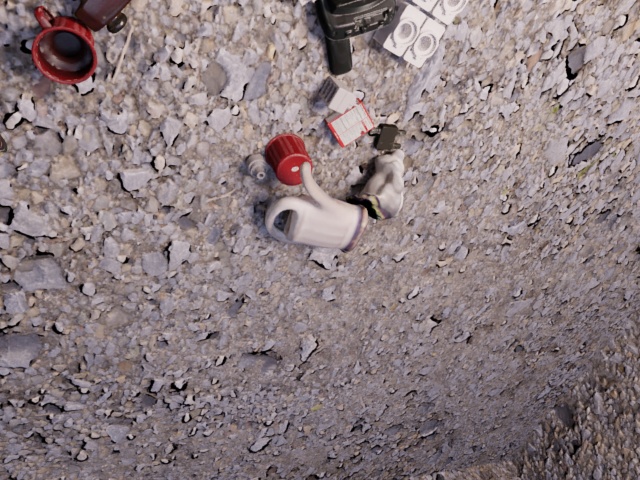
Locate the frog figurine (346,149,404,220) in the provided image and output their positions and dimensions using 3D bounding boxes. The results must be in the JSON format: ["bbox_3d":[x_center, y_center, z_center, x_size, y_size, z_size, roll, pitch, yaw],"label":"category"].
[{"bbox_3d":[0.156,-0.129,1.210,0.122,0.161,0.136,41,-18,-4],"label":"frog figurine"}]

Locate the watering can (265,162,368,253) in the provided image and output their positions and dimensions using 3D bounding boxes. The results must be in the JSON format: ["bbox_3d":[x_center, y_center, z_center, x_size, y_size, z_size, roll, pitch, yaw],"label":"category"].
[{"bbox_3d":[0.003,-0.057,1.130,0.224,0.106,0.341,10,-25,-15],"label":"watering can"}]
